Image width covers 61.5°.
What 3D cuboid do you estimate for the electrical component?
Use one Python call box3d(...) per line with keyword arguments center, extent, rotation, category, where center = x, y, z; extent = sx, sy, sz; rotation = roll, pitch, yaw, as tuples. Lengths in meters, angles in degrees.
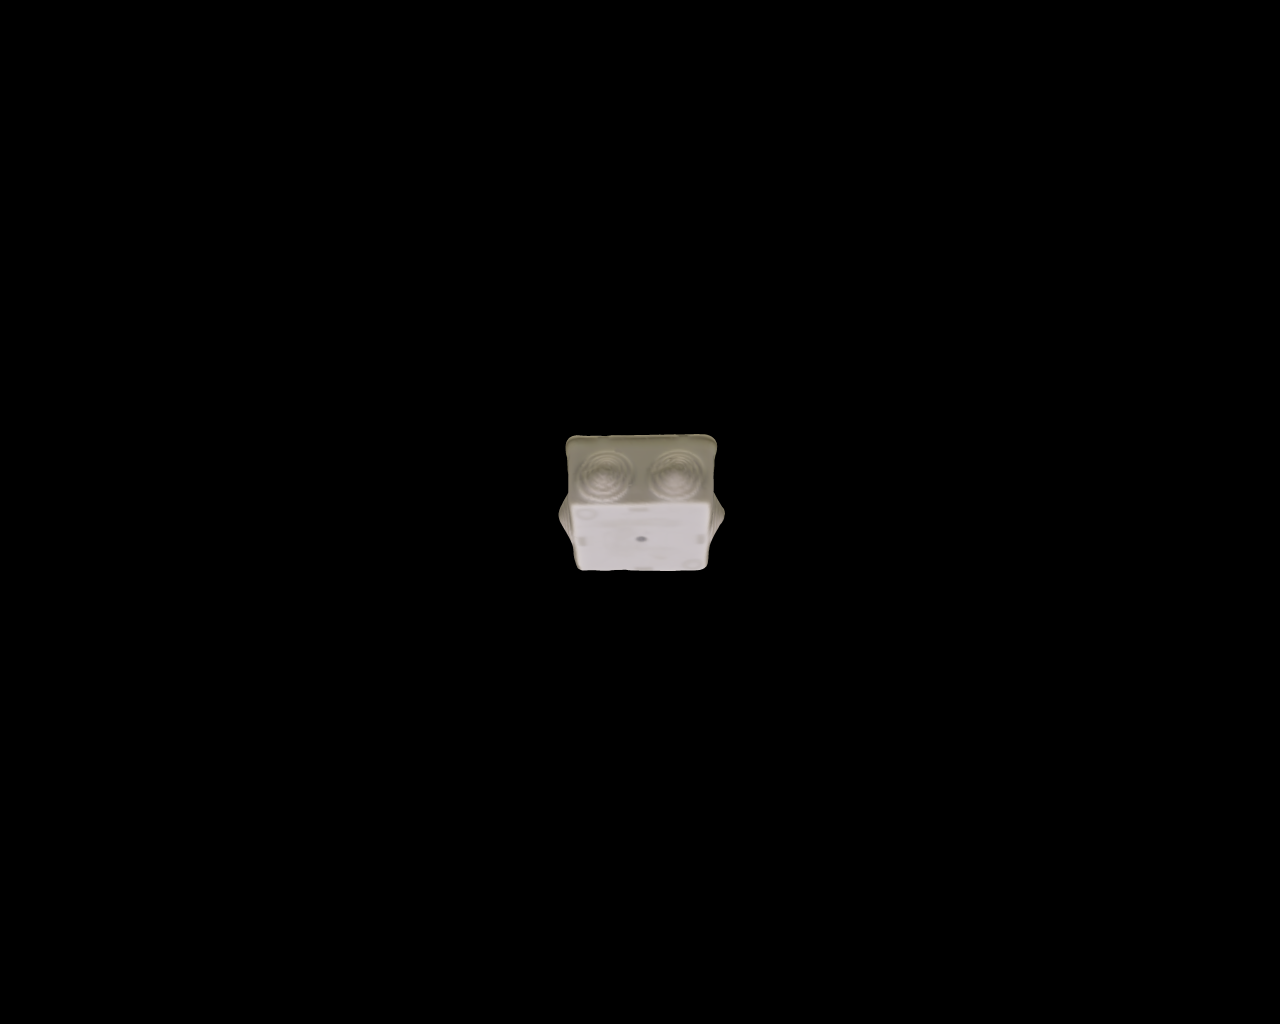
box3d(center=(0.001, -0.003, 0.650), extent=(0.100, 0.048, 0.099), rotation=(0, -32, 0), category="electrical component")
